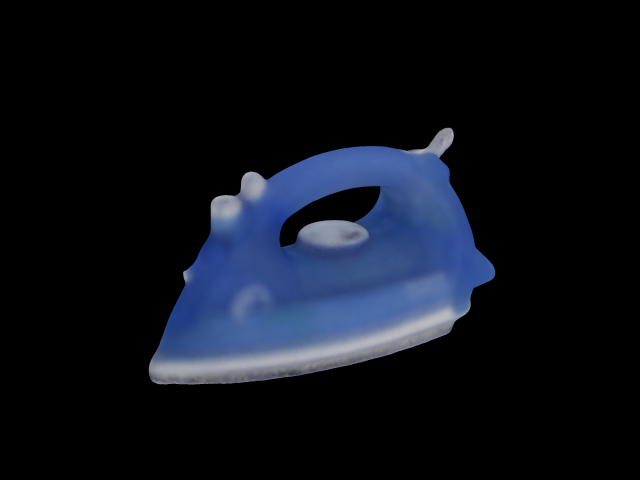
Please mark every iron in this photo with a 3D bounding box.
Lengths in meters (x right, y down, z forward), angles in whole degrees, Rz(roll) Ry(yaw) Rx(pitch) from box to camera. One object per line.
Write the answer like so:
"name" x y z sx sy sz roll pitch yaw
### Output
"iron" 0.004 0.001 0.400 0.259 0.141 0.118 -12 23 -31
